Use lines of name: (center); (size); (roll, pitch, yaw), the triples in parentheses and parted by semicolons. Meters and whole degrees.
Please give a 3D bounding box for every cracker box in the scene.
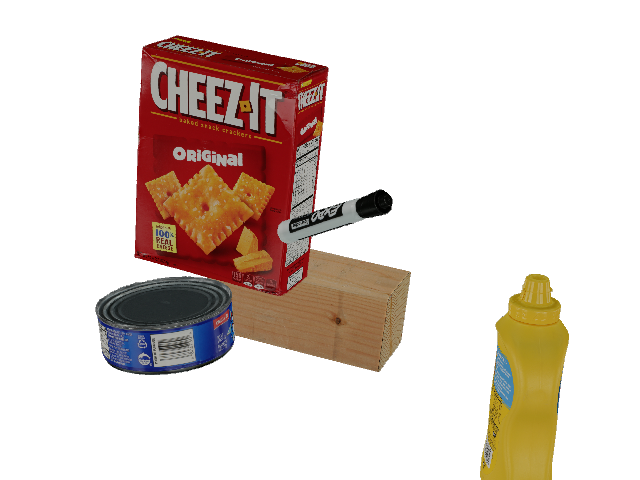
cracker box: (-0.089, -0.069, 1.004); (0.164, 0.214, 0.072); (15, 25, 20)

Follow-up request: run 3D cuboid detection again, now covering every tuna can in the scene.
tuna can: (-0.097, 0.053, 0.674); (0.086, 0.034, 0.086); (-4, 18, 1)

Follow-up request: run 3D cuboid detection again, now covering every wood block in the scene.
wood block: (-0.016, 0.066, 1.181); (0.206, 0.091, 0.090); (13, 22, 17)

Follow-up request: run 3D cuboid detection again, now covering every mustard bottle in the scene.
mustard bottle: (0.168, 0.120, 0.874); (0.058, 0.192, 0.096); (3, 18, 1)

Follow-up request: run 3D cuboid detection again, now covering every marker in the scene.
marker: (0.011, -0.018, 0.829); (0.020, 0.020, 0.121); (0, -11, -42)
